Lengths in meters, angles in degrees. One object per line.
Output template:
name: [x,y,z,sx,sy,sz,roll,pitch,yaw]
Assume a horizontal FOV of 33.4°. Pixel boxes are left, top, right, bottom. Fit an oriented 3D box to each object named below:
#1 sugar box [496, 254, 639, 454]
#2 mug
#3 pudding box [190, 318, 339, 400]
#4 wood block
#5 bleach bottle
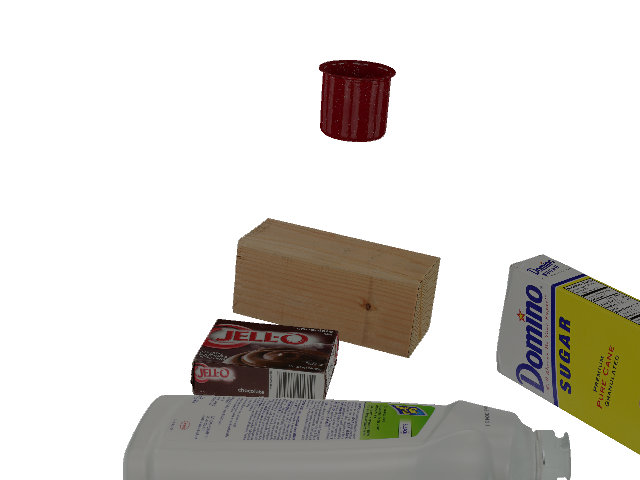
sugar box: [0.204,0.085,0.748,0.048,0.093,0.176,-16,30,-39]
mug: [0.048,-0.173,1.307,0.093,0.081,0.117,17,26,29]
pudding box: [-0.045,0.103,0.910,0.113,0.039,0.090,7,20,6]
wood block: [0.016,0.050,1.179,0.206,0.091,0.090,14,23,17]
bleach bottle: [0.019,0.131,0.627,0.251,0.068,0.102,-1,17,6]
